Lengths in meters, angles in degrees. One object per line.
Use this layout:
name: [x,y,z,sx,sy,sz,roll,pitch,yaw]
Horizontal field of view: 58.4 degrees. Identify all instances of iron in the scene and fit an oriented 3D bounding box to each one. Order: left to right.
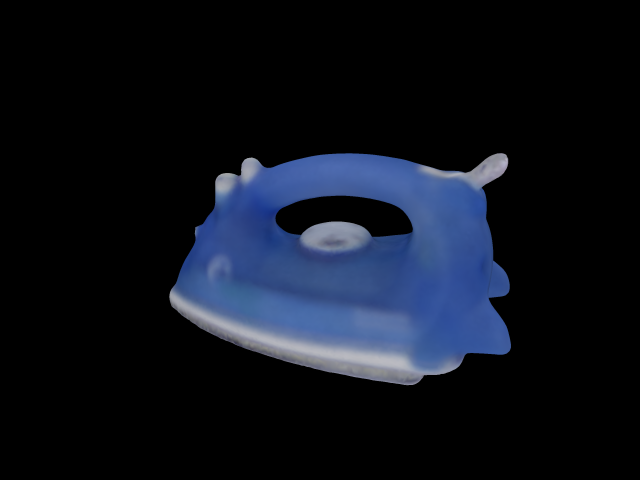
iron: [0.004,0.001,0.400,0.257,0.141,0.119,6,24,14]
